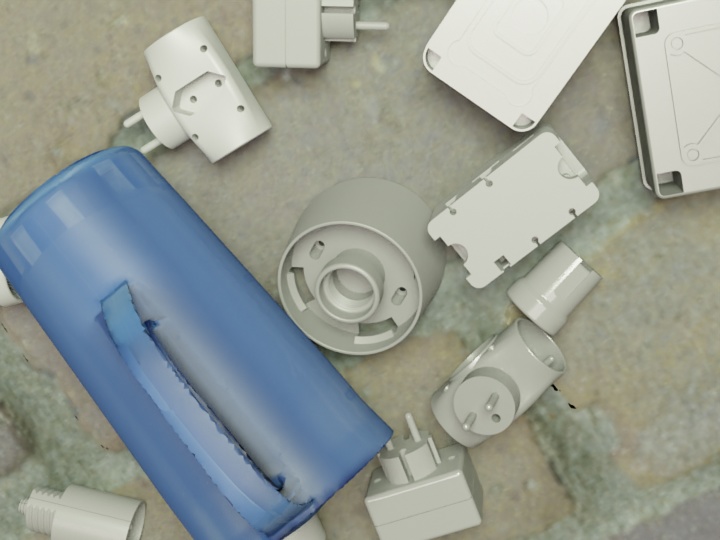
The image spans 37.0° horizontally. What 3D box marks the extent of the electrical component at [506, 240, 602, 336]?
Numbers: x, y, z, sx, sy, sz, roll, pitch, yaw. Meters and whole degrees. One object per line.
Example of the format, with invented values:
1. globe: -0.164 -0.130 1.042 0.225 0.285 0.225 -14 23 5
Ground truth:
1. electrical component: 0.118 0.010 0.652 0.040 0.040 0.046 42 100 -4

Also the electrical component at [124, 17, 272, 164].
1. electrical component: -0.106 -0.099 0.651 0.079 0.043 0.077 -29 98 14

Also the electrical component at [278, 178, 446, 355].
1. electrical component: 0.000 0.000 0.664 0.099 0.064 0.099 6 117 12

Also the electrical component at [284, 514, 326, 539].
1. electrical component: -0.040 0.190 0.714 0.045 0.045 0.055 -23 100 12

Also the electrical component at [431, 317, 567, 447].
1. electrical component: 0.079 0.074 0.646 0.044 0.079 0.077 46 114 3

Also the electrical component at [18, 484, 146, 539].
1. electrical component: -0.191 0.169 0.729 0.081 0.043 0.043 12 105 4

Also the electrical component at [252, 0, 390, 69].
1. electrical component: -0.021 -0.152 0.624 0.077 0.047 0.065 3 106 5

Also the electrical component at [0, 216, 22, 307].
1. electrical component: -0.241 -0.006 0.685 0.057 0.058 0.078 3 104 10

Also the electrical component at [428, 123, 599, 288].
1. electrical component: 0.090 -0.039 0.634 0.089 0.055 0.050 -38 96 15

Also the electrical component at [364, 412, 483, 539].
1. electrical component: 0.035 0.128 0.687 0.066 0.047 0.076 -19 101 12

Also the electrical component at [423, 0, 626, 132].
1. electrical component: 0.095 -0.143 0.606 0.078 0.057 0.113 34 106 -2

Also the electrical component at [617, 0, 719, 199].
1. electrical component: 0.208 -0.104 0.601 0.109 0.056 0.108 -10 103 10
